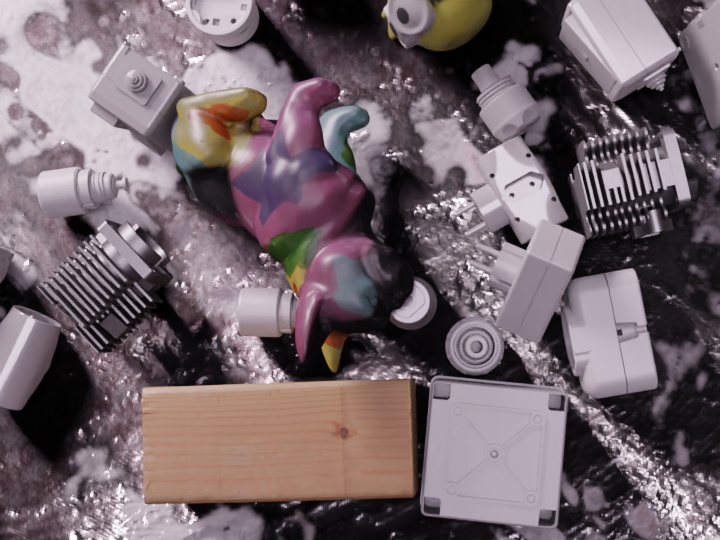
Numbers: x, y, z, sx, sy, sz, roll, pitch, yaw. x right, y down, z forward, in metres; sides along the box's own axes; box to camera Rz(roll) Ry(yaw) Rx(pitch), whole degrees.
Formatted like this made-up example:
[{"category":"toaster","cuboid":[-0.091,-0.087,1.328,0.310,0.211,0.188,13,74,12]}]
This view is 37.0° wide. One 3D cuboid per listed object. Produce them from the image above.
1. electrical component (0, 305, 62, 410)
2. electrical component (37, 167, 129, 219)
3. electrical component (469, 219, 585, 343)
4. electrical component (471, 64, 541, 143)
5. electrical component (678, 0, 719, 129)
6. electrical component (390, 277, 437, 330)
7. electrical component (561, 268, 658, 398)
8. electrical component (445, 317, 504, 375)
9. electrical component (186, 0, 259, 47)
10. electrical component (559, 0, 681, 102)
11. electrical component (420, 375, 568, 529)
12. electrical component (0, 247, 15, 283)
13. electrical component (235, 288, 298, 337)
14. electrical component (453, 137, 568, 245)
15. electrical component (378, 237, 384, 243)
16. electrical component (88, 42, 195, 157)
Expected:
[{"category":"electrical component","cuboid":[-0.302,0.065,0.899,0.079,0.044,0.077,25,89,6]},{"category":"electrical component","cuboid":[-0.233,-0.067,0.903,0.078,0.040,0.040,-8,86,5]},{"category":"electrical component","cuboid":[0.123,0.002,0.842,0.076,0.047,0.083,23,133,7]},{"category":"electrical component","cuboid":[0.115,-0.138,0.874,0.043,0.043,0.062,-35,83,2]},{"category":"electrical component","cuboid":[0.296,-0.163,0.832,0.048,0.100,0.099,-18,85,-9]},{"category":"electrical component","cuboid":[0.039,0.026,0.860,0.044,0.065,0.044,0,87,4]},{"category":"electrical component","cuboid":[0.194,0.051,0.850,0.059,0.054,0.095,-10,86,5]},{"category":"electrical component","cuboid":[0.092,0.061,0.855,0.048,0.062,0.048,0,87,5]},{"category":"electrical component","cuboid":[-0.113,-0.216,0.897,0.055,0.047,0.055,0,87,5]},{"category":"electrical component","cuboid":[0.207,-0.178,0.859,0.061,0.062,0.096,-32,85,3]},{"category":"electrical component","cuboid":[0.106,0.143,0.852,0.109,0.056,0.108,5,87,5]},{"category":"electrical component","cuboid":[-0.331,-0.008,0.889,0.080,0.080,0.051,25,84,6]},{"category":"electrical component","cuboid":[-0.066,0.035,0.881,0.078,0.040,0.040,1,87,5]},{"category":"electrical component","cuboid":[0.115,-0.055,0.869,0.079,0.043,0.077,-29,85,3]},{"category":"electrical component","cuboid":[0.000,0.000,0.881,0.035,0.035,0.061,29,88,6]},{"category":"electrical component","cuboid":[-0.175,-0.136,0.873,0.062,0.096,0.061,35,91,7]}]
